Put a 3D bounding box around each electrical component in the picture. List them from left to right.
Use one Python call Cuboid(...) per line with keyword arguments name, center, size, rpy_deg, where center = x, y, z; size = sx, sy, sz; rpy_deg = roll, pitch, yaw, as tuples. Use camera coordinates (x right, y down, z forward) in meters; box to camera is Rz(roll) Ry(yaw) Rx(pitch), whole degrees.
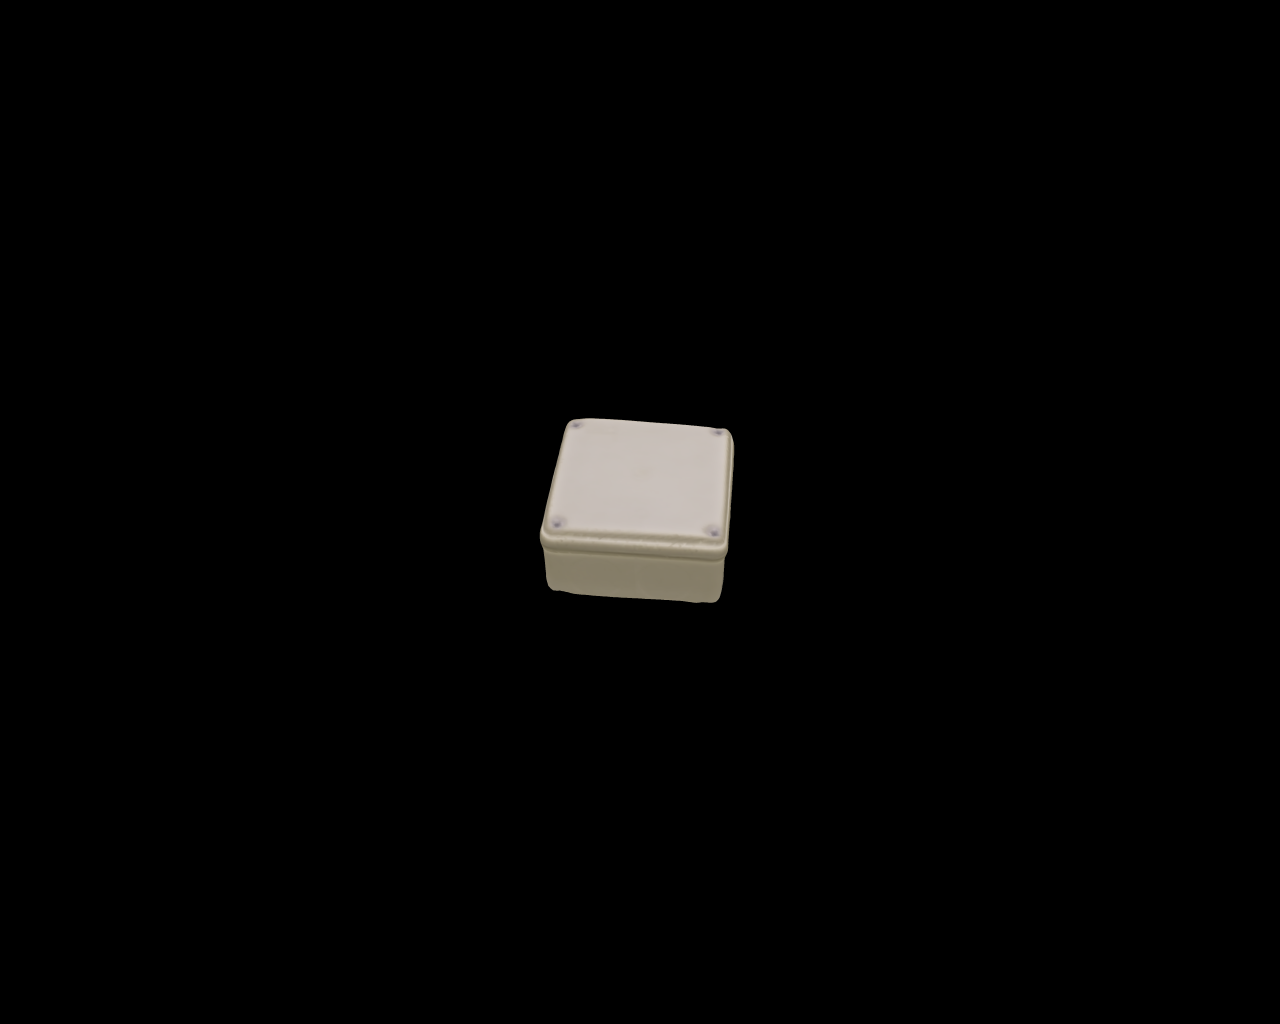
Cuboid(name="electrical component", center=(0.001, -0.003, 0.650), size=(0.109, 0.056, 0.109), rpy_deg=(4, 44, 4))
